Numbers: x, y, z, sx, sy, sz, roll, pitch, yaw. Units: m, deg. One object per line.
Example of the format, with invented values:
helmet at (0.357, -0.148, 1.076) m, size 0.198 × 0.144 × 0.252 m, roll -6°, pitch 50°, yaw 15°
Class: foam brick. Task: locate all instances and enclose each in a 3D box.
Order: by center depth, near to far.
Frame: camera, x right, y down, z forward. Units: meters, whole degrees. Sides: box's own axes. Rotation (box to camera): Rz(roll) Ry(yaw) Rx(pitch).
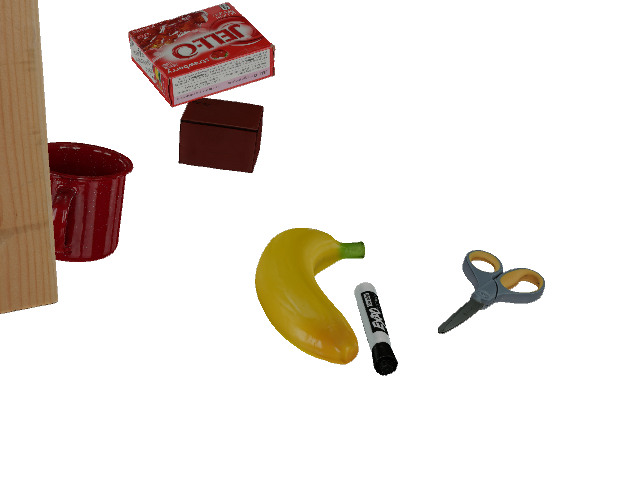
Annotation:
foam brick at (-0.099, -0.106, 1.070) m, size 0.078 × 0.051 × 0.053 m, roll 8°, pitch 35°, yaw 2°

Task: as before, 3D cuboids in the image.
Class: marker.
marker at (0.045, 0.072, 0.874) m, size 0.020 × 0.020 × 0.121 m, roll 0°, pitch 27°, yaw -7°

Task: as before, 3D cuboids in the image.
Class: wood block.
wood block at (-0.209, -0.066, 0.602) m, size 0.090 × 0.206 × 0.090 m, roll -11°, pitch 27°, yaw -27°

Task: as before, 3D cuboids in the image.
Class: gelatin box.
gelatin box at (-0.089, -0.141, 0.802) m, size 0.089 × 0.030 × 0.073 m, roll -22°, pitch 47°, yaw -22°

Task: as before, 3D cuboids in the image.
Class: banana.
banana at (-0.008, 0.026, 0.675) m, size 0.069 × 0.037 × 0.197 m, roll 0°, pitch 19°, yaw 4°

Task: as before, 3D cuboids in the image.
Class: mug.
mug at (-0.213, -0.028, 0.916) m, size 0.093 × 0.081 × 0.117 m, roll 8°, pitch 21°, yaw -6°

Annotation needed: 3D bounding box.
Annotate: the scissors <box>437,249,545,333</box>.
scissors at (0.150, 0.048, 1.068) m, size 0.201 × 0.016 × 0.096 m, roll -11°, pitch 38°, yaw -44°
